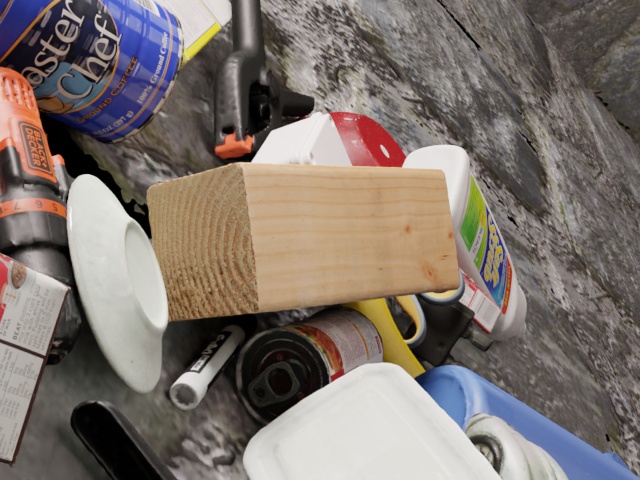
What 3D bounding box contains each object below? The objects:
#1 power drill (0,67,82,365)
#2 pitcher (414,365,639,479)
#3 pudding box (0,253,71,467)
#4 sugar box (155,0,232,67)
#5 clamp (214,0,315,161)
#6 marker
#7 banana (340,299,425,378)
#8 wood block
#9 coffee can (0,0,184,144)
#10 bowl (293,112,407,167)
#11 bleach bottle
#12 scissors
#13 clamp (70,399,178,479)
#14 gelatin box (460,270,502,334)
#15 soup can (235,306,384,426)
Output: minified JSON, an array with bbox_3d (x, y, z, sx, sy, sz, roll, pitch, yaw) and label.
[{"bbox_3d":[-0.204,-0.031,0.528,0.187,0.057,0.184,23,38,-52],"label":"power drill"},{"bbox_3d":[0.154,0.204,0.798,0.242,0.145,0.149,36,7,-27],"label":"pitcher"},{"bbox_3d":[-0.172,0.041,0.459,0.113,0.039,0.090,29,68,-41],"label":"pudding box"},{"bbox_3d":[-0.132,-0.196,0.904,0.093,0.048,0.176,49,20,-12],"label":"sugar box"},{"bbox_3d":[-0.059,-0.144,0.934,0.209,0.036,0.164,-70,142,-56],"label":"clamp"},{"bbox_3d":[-0.065,0.074,0.686,0.020,0.020,0.121,51,23,-5],"label":"marker"},{"bbox_3d":[0.061,0.083,0.867,0.069,0.037,0.198,-13,70,-31],"label":"banana"},{"bbox_3d":[-0.005,0.000,0.719,0.205,0.091,0.090,-3,85,-48],"label":"wood block"},{"bbox_3d":[-0.170,-0.133,0.669,0.140,0.103,0.103,26,36,-47],"label":"coffee can"},{"bbox_3d":[0.045,-0.071,1.049,0.162,0.055,0.162,41,26,-26],"label":"bowl"},{"bbox_3d":[0.153,0.020,1.062,0.250,0.068,0.102,50,47,-45],"label":"bleach bottle"},{"bbox_3d":[0.057,-0.002,0.939,0.202,0.096,0.016,67,8,22],"label":"scissors"},{"bbox_3d":[-0.068,0.152,0.549,0.171,0.039,0.120,38,31,-45],"label":"clamp"},{"bbox_3d":[0.113,0.049,0.988,0.089,0.073,0.030,42,68,-26],"label":"gelatin box"},{"bbox_3d":[-0.004,0.085,0.724,0.068,0.069,0.102,57,23,8],"label":"soup can"}]
